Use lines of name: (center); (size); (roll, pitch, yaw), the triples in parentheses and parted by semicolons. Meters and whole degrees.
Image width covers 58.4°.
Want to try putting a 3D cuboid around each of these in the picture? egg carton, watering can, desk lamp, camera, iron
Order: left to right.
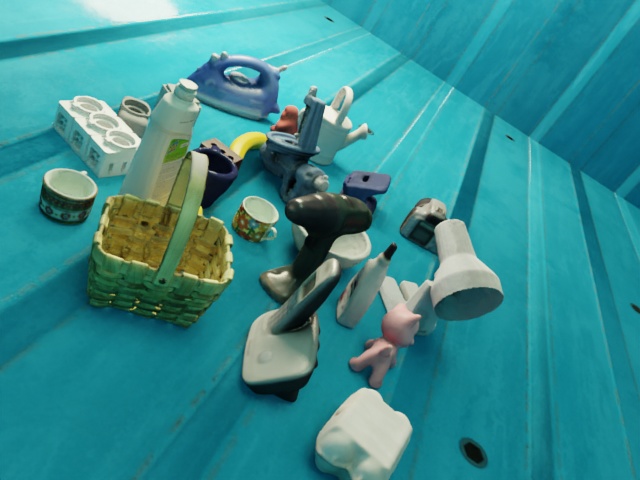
iron: (-0.204, -0.396, 1.401); (0.259, 0.141, 0.118); (6, 40, -37)
watering can: (0.036, -0.289, 1.419); (0.173, 0.194, 0.100); (5, 40, -38)
egg carton: (0.059, 0.269, 0.771); (0.107, 0.069, 0.151); (39, 31, 10)
camera: (0.279, -0.048, 1.390); (0.143, 0.100, 0.137); (29, 31, -6)
desk lamp: (0.214, 0.080, 1.039); (0.118, 0.213, 0.203); (15, 35, -28)

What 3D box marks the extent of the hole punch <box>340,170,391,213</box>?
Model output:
hole punch: (0.106, -0.125, 1.352); (0.101, 0.091, 0.109); (31, 31, -4)

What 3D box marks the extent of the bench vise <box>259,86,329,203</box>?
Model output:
bench vise: (-0.024, -0.196, 1.207); (0.207, 0.219, 0.122); (43, 32, 17)

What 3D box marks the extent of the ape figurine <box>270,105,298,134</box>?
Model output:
ape figurine: (-0.082, -0.292, 1.415); (0.076, 0.092, 0.078); (40, 31, 13)

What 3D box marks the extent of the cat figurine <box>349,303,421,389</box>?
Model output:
cat figurine: (0.118, 0.161, 0.931); (0.067, 0.117, 0.128); (37, 31, 8)

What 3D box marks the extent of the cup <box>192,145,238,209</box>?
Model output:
cup: (-0.207, -0.114, 1.045); (0.092, 0.095, 0.117); (20, 33, -21)

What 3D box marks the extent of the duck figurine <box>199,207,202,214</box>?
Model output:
duck figurine: (-0.214, -0.022, 0.917); (0.077, 0.086, 0.105); (42, 32, 15)

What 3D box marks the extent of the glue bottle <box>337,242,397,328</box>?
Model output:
glue bottle: (0.083, 0.069, 0.975); (0.037, 0.173, 0.078); (24, 32, -14)

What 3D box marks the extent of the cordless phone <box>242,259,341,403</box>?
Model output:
cordless phone: (-0.030, 0.118, 0.789); (0.094, 0.185, 0.147); (23, 32, -16)

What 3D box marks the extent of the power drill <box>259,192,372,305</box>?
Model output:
power drill: (-0.013, 0.006, 0.941); (0.075, 0.208, 0.230); (45, 33, 21)

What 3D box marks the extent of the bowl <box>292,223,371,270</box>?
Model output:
bowl: (0.010, 0.004, 1.097); (0.168, 0.074, 0.167); (23, 32, -15)
